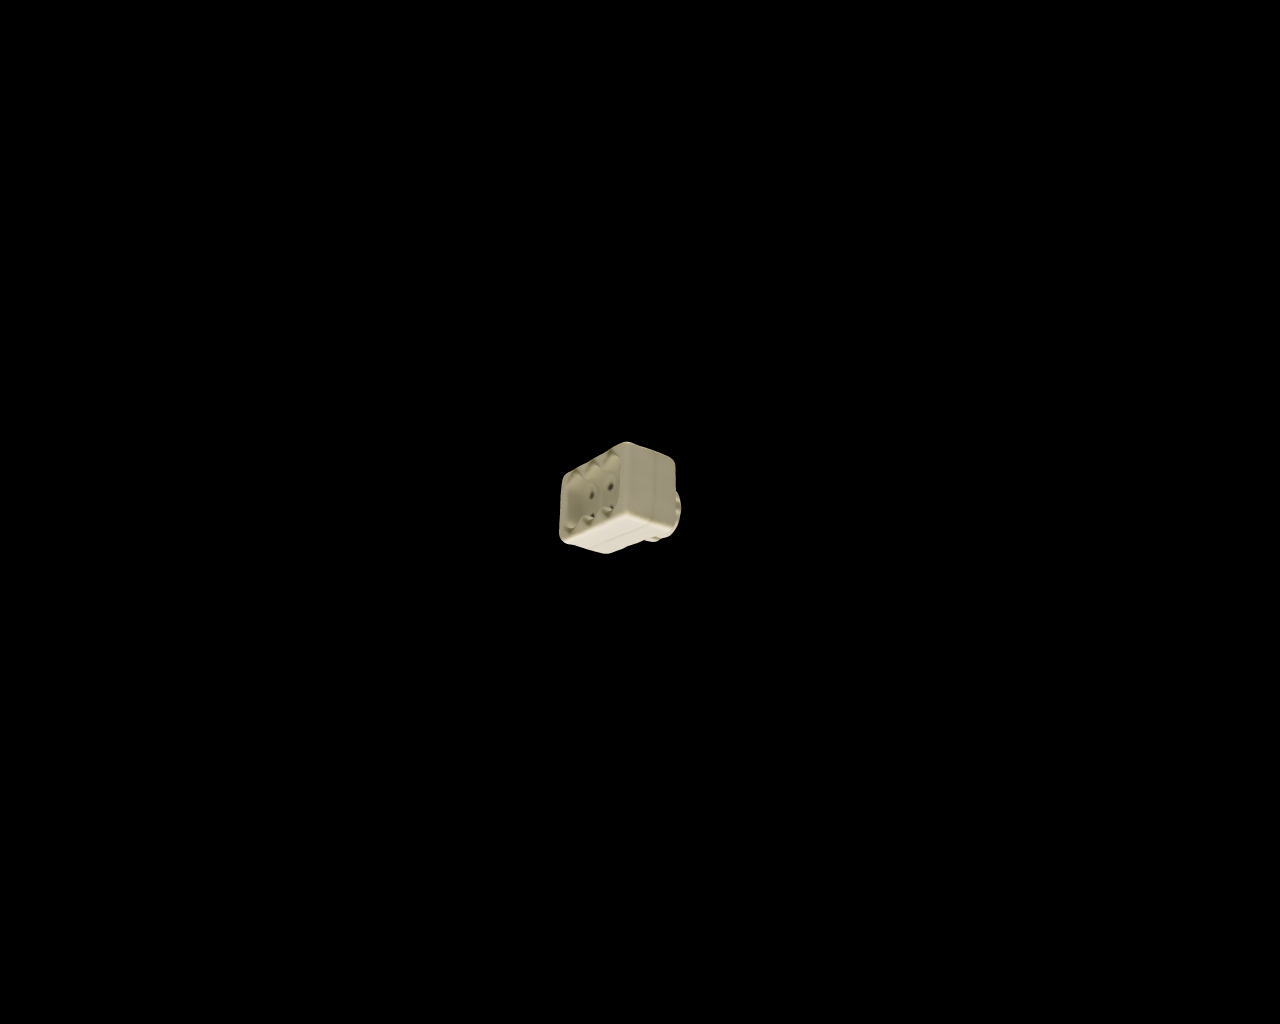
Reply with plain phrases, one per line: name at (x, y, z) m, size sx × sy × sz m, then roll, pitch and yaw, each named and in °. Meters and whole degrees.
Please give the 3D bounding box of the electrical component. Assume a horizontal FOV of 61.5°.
electrical component at (0.001, -0.003, 0.650) m, size 0.077 × 0.047 × 0.065 m, roll 17°, pitch -27°, yaw -37°
